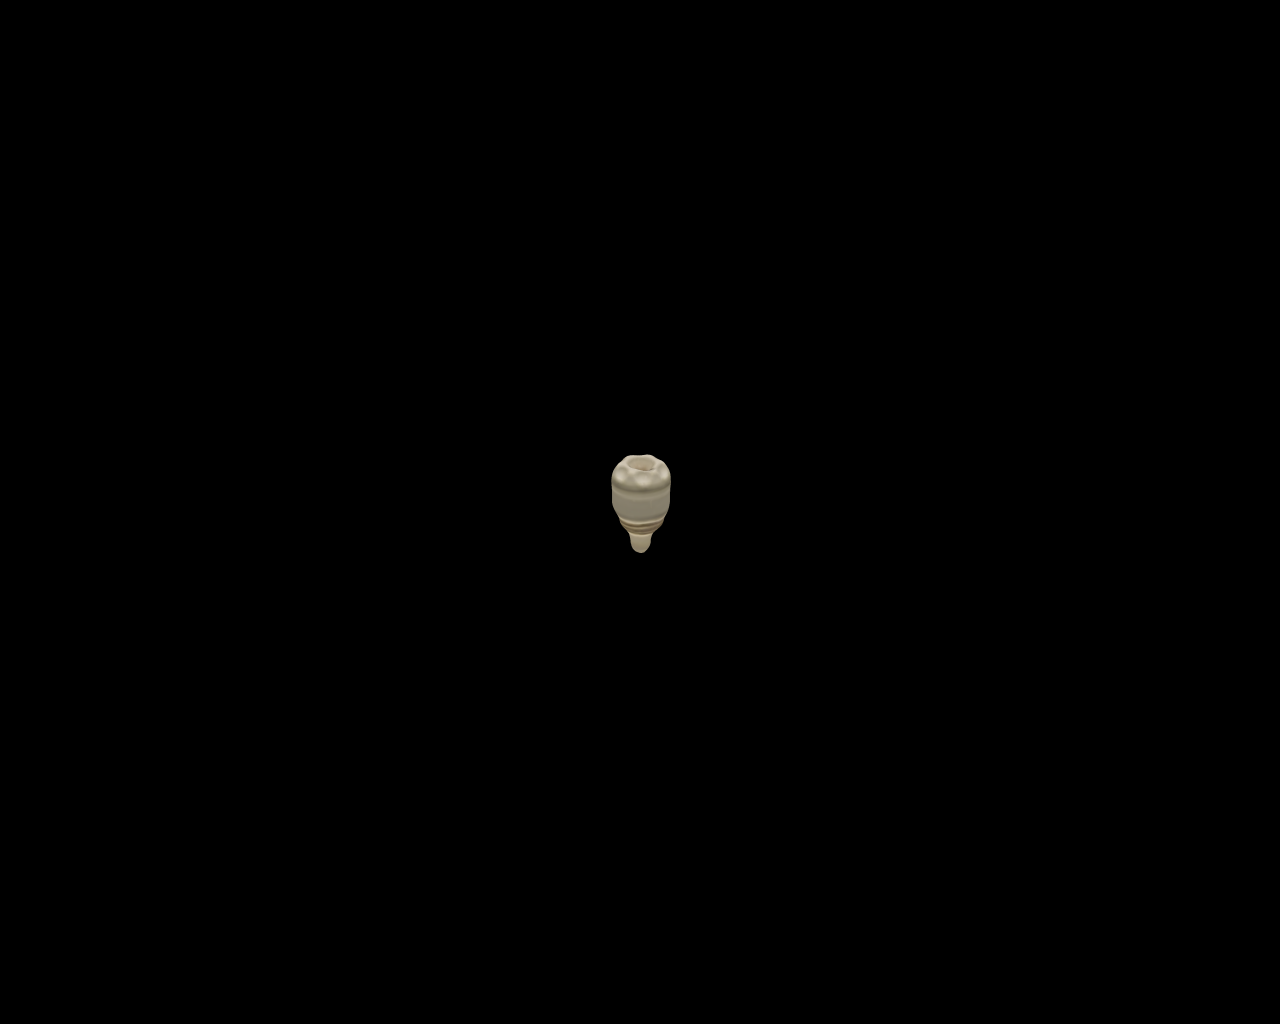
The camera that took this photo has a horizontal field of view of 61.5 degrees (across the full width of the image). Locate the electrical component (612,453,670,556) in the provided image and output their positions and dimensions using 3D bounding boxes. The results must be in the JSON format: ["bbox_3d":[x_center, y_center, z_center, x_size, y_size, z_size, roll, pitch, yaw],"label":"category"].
[{"bbox_3d":[0.001,-0.003,0.650,0.035,0.061,0.035,0,26,0],"label":"electrical component"}]
